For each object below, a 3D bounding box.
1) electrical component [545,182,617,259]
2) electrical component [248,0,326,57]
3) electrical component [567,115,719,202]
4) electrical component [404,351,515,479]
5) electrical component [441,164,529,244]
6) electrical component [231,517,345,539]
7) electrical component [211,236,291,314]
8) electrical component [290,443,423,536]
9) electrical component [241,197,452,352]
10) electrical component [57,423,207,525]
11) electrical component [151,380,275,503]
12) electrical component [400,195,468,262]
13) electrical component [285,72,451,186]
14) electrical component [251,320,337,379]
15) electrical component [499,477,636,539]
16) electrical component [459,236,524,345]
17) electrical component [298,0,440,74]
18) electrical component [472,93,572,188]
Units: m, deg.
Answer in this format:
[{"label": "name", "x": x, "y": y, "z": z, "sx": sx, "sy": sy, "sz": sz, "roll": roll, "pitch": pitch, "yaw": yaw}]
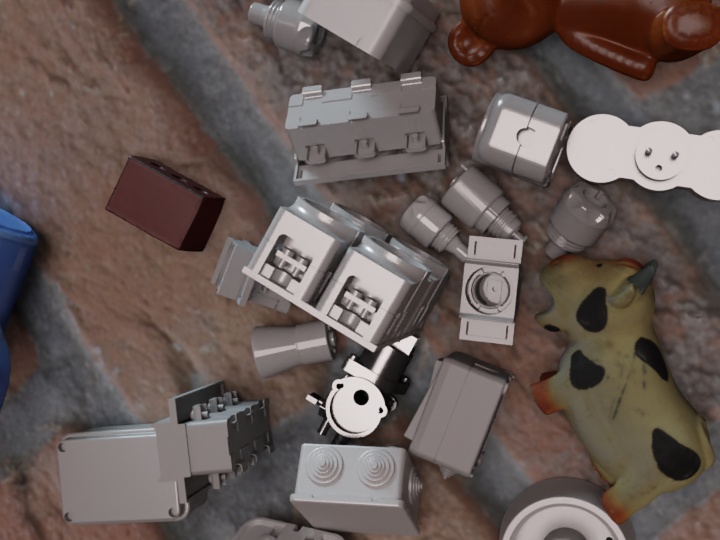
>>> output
[{"label": "electrical component", "x": 0.166, "y": -0.034, "z": 0.834, "sx": 0.043, "sy": 0.043, "sz": 0.062, "roll": 38, "pitch": 129, "yaw": 10}, {"label": "electrical component", "x": -0.061, "y": -0.203, "z": 0.885, "sx": 0.062, "sy": 0.043, "sz": 0.043, "roll": 20, "pitch": 95, "yaw": 13}, {"label": "electrical component", "x": 0.225, "y": -0.085, "z": 0.806, "sx": 0.138, "sy": 0.074, "sz": 0.052, "roll": 10, "pitch": 93, "yaw": 12}, {"label": "electrical component", "x": 0.075, "y": 0.117, "z": 0.849, "sx": 0.061, "sy": 0.062, "sz": 0.096, "roll": 22, "pitch": 96, "yaw": 12}, {"label": "electrical component", "x": 0.101, "y": -0.048, "z": 0.852, "sx": 0.078, "sy": 0.040, "sz": 0.040, "roll": 43, "pitch": 99, "yaw": 8}, {"label": "electrical component", "x": -0.056, "y": 0.247, "z": 0.874, "sx": 0.095, "sy": 0.053, "sz": 0.059, "roll": 6, "pitch": 122, "yaw": 25}, {"label": "electrical component", "x": -0.083, "y": 0.005, "z": 0.878, "sx": 0.064, "sy": 0.081, "sz": 0.042, "roll": 19, "pitch": 97, "yaw": -17}, {"label": "electrical component", "x": 0.000, "y": 0.173, "z": 0.850, "sx": 0.100, "sy": 0.099, "sz": 0.048, "roll": 0, "pitch": 63, "yaw": 13}, {"label": "electrical component", "x": 0.000, "y": 0.000, "z": 0.801, "sx": 0.105, "sy": 0.186, "sz": 0.060, "roll": 31, "pitch": 97, "yaw": 11}, {"label": "electrical component", "x": -0.194, "y": 0.172, "z": 0.914, "sx": 0.113, "sy": 0.057, "sz": 0.078, "roll": -5, "pitch": 90, "yaw": 13}, {"label": "electrical component", "x": -0.113, "y": 0.133, "z": 0.862, "sx": 0.063, "sy": 0.121, "sz": 0.078, "roll": -7, "pitch": 90, "yaw": 10}, {"label": "electrical component", "x": 0.064, "y": -0.030, "z": 0.864, "sx": 0.061, "sy": 0.035, "sz": 0.035, "roll": 41, "pitch": 99, "yaw": 7}, {"label": "electrical component", "x": 0.006, "y": -0.113, "z": 0.854, "sx": 0.121, "sy": 0.063, "sz": 0.078, "roll": -5, "pitch": 50, "yaw": 13}, {"label": "electrical component", "x": -0.052, "y": 0.063, "z": 0.889, "sx": 0.065, "sy": 0.044, "sz": 0.044, "roll": -11, "pitch": 88, "yaw": 8}, {"label": "electrical component", "x": 0.159, "y": 0.220, "z": 0.832, "sx": 0.108, "sy": 0.060, "sz": 0.108, "roll": 0, "pitch": 91, "yaw": 13}, {"label": "electrical component", "x": 0.104, "y": 0.015, "z": 0.840, "sx": 0.042, "sy": 0.064, "sz": 0.081, "roll": 7, "pitch": 93, "yaw": 12}, {"label": "electrical component", "x": 0.010, "y": -0.199, "z": 0.833, "sx": 0.078, "sy": 0.113, "sz": 0.057, "roll": 33, "pitch": 101, "yaw": 10}, {"label": "electrical component", "x": 0.123, "y": -0.099, "z": 0.818, "sx": 0.059, "sy": 0.095, "sz": 0.053, "roll": 22, "pitch": 96, "yaw": 12}]
